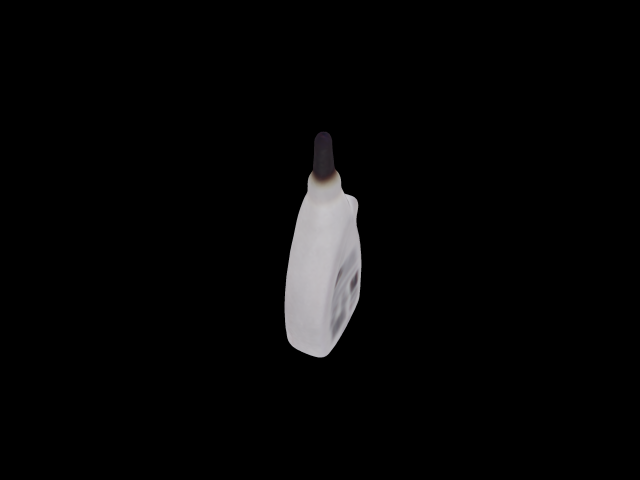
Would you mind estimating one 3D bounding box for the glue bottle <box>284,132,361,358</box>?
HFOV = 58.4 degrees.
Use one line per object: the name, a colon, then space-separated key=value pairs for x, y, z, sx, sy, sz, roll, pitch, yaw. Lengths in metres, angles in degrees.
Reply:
glue bottle: x=0.004 y=0.001 z=0.400 sx=0.037 sy=0.173 sz=0.078 roll=18 pitch=44 yaw=20
